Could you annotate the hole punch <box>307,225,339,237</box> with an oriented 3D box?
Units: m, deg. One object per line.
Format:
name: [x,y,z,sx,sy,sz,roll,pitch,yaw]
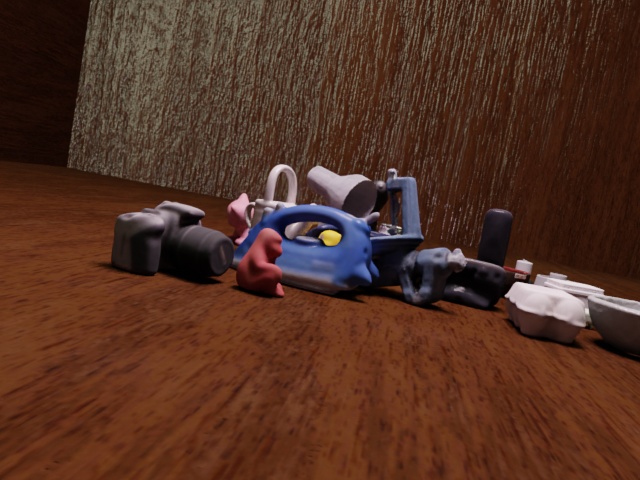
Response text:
hole punch: [0.012,0.005,1.281,0.109,0.091,0.100,7,6,-34]

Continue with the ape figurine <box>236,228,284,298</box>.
ape figurine: [-0.078,0.029,0.825,0.076,0.092,0.078,11,5,6]

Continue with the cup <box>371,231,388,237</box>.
cup: [0.108,0.033,1.153,0.092,0.095,0.117,10,5,-7]

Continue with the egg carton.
egg carton: [0.360,0.115,0.922,0.107,0.069,0.150,11,5,5]

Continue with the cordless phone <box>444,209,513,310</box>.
cordless phone: [0.284,0.027,1.082,0.147,0.185,0.094,12,5,14]

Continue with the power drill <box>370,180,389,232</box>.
power drill: [0.138,-0.055,1.531,0.075,0.208,0.229,11,5,-1]

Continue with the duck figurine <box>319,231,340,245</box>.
duck figurine: [0.021,0.026,1.097,0.104,0.086,0.078,12,5,13]

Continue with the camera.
camera: [-0.203,0.000,0.832,0.136,0.101,0.144,14,6,28]

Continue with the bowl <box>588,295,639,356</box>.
bowl: [0.502,0.141,0.900,0.167,0.075,0.167,11,5,-1]

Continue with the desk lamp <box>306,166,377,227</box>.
desk lamp: [0.022,-0.065,1.373,0.202,0.213,0.118,15,7,40]

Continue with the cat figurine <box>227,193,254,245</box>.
cat figurine: [-0.167,-0.046,1.317,0.128,0.118,0.067,6,7,-44]

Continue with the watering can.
watering can: [-0.078,-0.054,1.157,0.172,0.194,0.101,12,5,10]

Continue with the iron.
iron: [-0.025,0.002,0.953,0.257,0.141,0.119,12,5,13]

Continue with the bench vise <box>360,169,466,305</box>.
bench vise: [0.160,-0.007,1.000,0.207,0.220,0.122,12,6,19]
